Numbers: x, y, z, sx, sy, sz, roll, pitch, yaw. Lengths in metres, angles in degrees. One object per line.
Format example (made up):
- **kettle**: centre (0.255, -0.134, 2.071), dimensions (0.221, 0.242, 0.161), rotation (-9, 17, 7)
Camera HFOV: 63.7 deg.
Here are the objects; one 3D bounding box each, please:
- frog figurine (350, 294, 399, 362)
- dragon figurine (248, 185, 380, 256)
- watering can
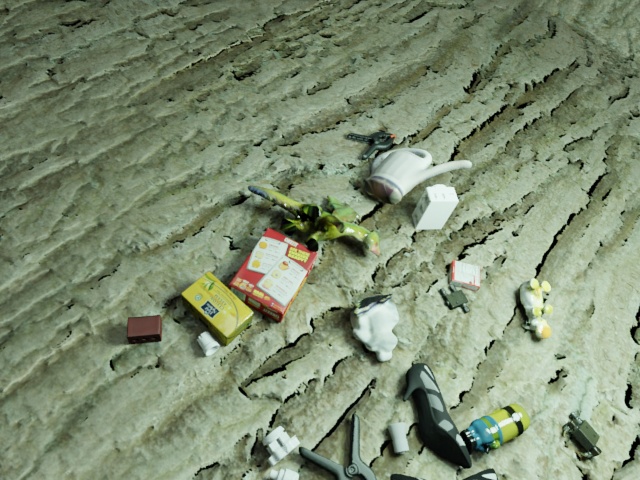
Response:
- **frog figurine**: centre (0.153, 0.233, 1.365), dimensions (0.139, 0.122, 0.158), rotation (-25, 100, -34)
- **dragon figurine**: centre (0.005, -0.077, 1.523), dimensions (0.413, 0.120, 0.245), rotation (36, 26, 17)
- **watering can**: centre (0.278, -0.206, 1.610), dimensions (0.350, 0.102, 0.227), rotation (19, 59, 47)
